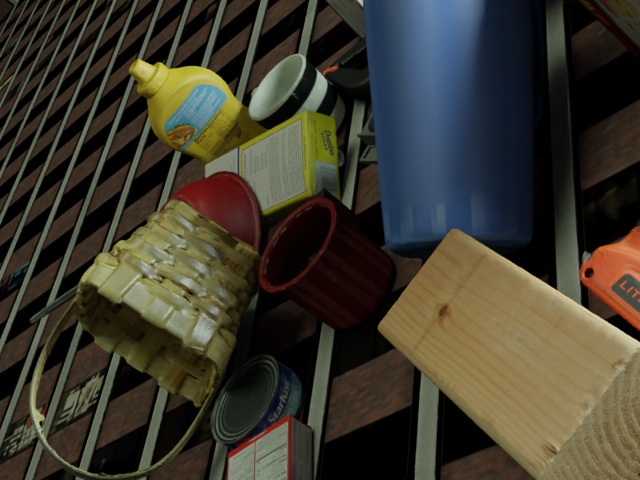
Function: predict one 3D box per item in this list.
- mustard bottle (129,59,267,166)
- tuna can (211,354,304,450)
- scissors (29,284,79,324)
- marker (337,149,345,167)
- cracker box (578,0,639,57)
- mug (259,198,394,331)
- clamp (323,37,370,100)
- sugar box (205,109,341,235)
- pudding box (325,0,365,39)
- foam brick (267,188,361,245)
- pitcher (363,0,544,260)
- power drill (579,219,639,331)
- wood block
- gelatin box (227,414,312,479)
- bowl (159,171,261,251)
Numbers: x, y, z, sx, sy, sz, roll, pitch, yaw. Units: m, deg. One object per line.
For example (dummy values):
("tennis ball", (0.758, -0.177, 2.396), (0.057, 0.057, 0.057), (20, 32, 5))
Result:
("mustard bottle", (-0.132, -0.136, 1.189), (0.096, 0.191, 0.058), (-49, 28, 9))
("tuna can", (-0.054, 0.143, 0.917), (0.086, 0.033, 0.086), (-38, 31, 28))
("scissors", (-0.206, 0.034, 1.032), (0.201, 0.016, 0.096), (-41, -6, -31))
("marker", (-0.020, -0.071, 1.127), (0.121, 0.020, 0.020), (-18, 44, 48))
("cracker box", (0.245, -0.184, 0.693), (0.072, 0.164, 0.214), (-57, 27, -3))
("mug", (0.001, 0.026, 0.916), (0.117, 0.081, 0.093), (-12, 48, 51))
("clamp", (0.082, -0.185, 1.083), (0.210, 0.036, 0.164), (-20, 41, 41))
("sugar box", (-0.053, -0.060, 1.111), (0.177, 0.048, 0.093), (-23, 64, 48))
("pudding box", (0.042, -0.288, 1.180), (0.039, 0.113, 0.090), (-13, 47, 46))
("foam brick", (-0.006, 0.001, 0.989), (0.078, 0.051, 0.053), (-36, 31, 30))
("pitcher", (0.106, -0.110, 0.800), (0.145, 0.149, 0.243), (71, -163, -82))
("power drill", (0.248, -0.011, 0.580), (0.188, 0.057, 0.185), (-52, 46, 8))
("wood block", (0.131, 0.078, 0.648), (0.091, 0.090, 0.206), (-53, 28, 2))
("gelatin box", (-0.040, 0.193, 0.843), (0.073, 0.030, 0.089), (-37, 33, 26))
("bowl", (-0.130, 0.003, 1.110), (0.162, 0.055, 0.162), (-14, 72, 49))
